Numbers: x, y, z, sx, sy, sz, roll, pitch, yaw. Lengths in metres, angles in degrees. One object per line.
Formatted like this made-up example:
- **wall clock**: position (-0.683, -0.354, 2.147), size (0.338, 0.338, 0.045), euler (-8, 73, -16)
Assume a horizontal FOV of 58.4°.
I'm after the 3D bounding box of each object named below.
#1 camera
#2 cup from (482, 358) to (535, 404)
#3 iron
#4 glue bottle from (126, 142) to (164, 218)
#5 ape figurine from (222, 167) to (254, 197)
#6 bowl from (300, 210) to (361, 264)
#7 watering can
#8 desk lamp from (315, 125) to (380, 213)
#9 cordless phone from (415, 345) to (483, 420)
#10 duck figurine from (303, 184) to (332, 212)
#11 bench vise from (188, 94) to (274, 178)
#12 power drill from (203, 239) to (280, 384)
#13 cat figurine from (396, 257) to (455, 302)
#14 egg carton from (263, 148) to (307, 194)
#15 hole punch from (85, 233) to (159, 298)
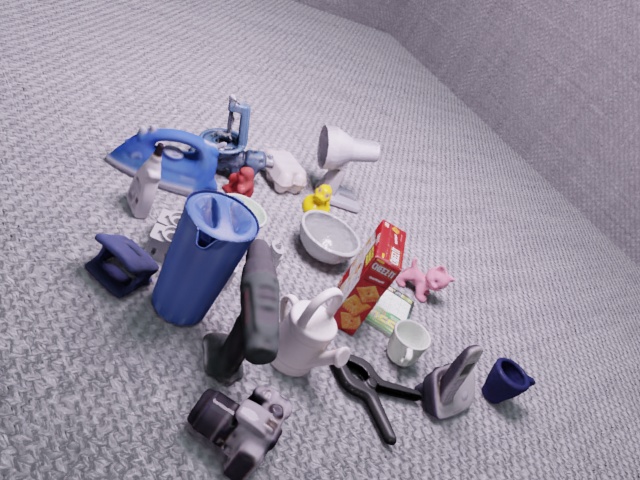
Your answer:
- **camera**: position (-0.128, 0.282, 0.910), size (0.137, 0.100, 0.143), euler (34, 32, 2)
- **cup**: position (0.433, 0.339, 1.334), size (0.118, 0.095, 0.091), euler (18, 35, -22)
- **iron**: position (-0.349, -0.204, 1.332), size (0.259, 0.141, 0.118), euler (14, 36, -28)
- **glue bottle**: position (-0.358, -0.131, 1.196), size (0.037, 0.173, 0.078), euler (3, 43, -39)
- **ape figurine**: position (-0.195, -0.146, 1.437), size (0.076, 0.092, 0.077), euler (21, 34, -18)
- **bowl**: position (0.013, 0.005, 1.433), size (0.168, 0.074, 0.167), euler (23, 33, -16)
- **watering can**: position (-0.012, 0.167, 1.079), size (0.172, 0.194, 0.101), euler (37, 32, 7)
- **desk lamp**: position (0.064, -0.210, 1.638), size (0.204, 0.213, 0.117), euler (16, 35, -25)
- **cordless phone**: position (0.302, 0.285, 1.205), size (0.148, 0.185, 0.094), euler (-5, 48, -45)
- **duck figurine**: position (0.004, -0.116, 1.578), size (0.077, 0.086, 0.105), euler (35, 32, 4)
- **bench vise**: position (-0.207, -0.259, 1.457), size (0.208, 0.219, 0.121), euler (7, 40, -35)
- **power drill**: position (-0.132, 0.139, 0.997), size (0.076, 0.208, 0.229), euler (14, 36, -27)
- **cat figurine**: position (0.285, 0.097, 1.509), size (0.127, 0.117, 0.067), euler (36, 32, 6)
- **egg carton**: position (-0.107, -0.195, 1.602), size (0.107, 0.069, 0.150), euler (-4, 47, -44)
- **hole punch**: position (-0.358, 0.033, 1.052), size (0.108, 0.091, 0.101), euler (40, 32, 10)
